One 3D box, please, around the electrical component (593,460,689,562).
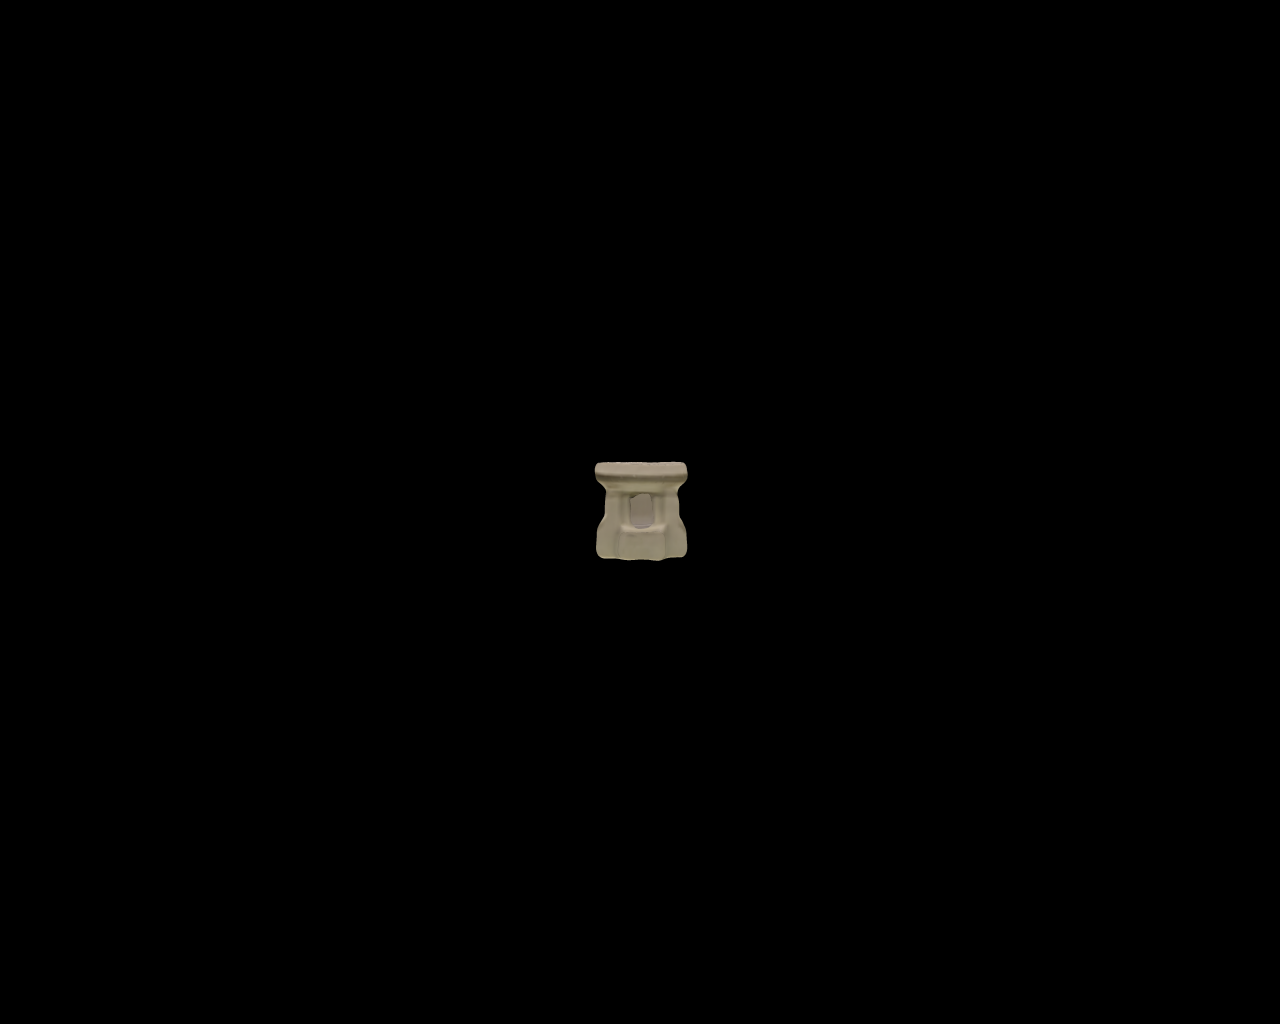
[{"bbox_3d":[0.001,-0.003,0.650,0.058,0.057,0.078,0,5,0],"label":"electrical component"}]
